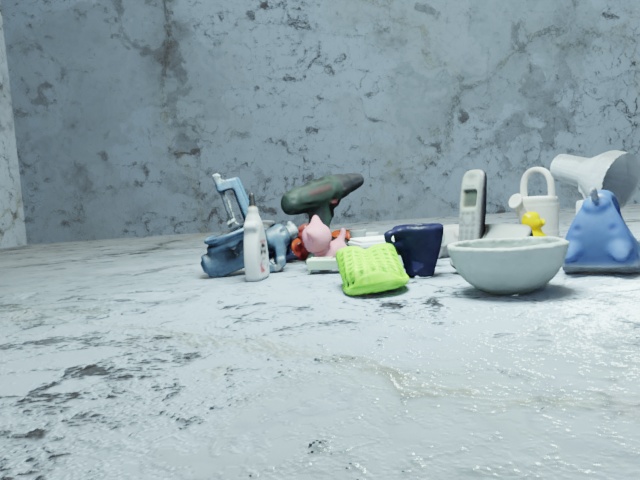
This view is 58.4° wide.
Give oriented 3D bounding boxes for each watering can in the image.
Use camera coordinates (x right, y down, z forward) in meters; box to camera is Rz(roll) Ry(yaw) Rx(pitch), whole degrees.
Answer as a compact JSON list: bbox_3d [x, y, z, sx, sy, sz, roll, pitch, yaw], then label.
[{"bbox_3d":[0.556,-0.090,1.469,0.100,0.194,0.173,-1,5,35],"label":"watering can"}]

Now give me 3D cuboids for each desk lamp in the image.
[{"bbox_3d":[0.570,-0.083,1.227,0.118,0.213,0.202,-6,5,-27],"label":"desk lamp"}]

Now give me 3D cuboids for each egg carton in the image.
[{"bbox_3d":[0.292,0.002,1.316,0.150,0.069,0.107,-5,5,-19],"label":"egg carton"}]

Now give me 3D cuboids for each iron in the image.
[{"bbox_3d":[0.487,-0.022,0.977,0.118,0.141,0.259,-1,5,34],"label":"iron"}]

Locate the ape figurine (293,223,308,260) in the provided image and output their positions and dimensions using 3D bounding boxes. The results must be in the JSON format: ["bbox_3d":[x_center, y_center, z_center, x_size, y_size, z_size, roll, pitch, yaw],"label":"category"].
[{"bbox_3d":[-0.035,0.004,1.444,0.076,0.092,0.078,-4,4,0],"label":"ape figurine"}]

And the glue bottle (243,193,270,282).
[{"bbox_3d":[-0.130,-0.007,1.137,0.037,0.173,0.078,-3,4,9],"label":"glue bottle"}]

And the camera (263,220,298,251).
[{"bbox_3d":[-0.135,-0.006,1.608,0.136,0.101,0.143,-4,4,4],"label":"camera"}]

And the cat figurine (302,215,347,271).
[{"bbox_3d":[0.011,0.004,1.223,0.128,0.118,0.067,-8,6,-40],"label":"cat figurine"}]

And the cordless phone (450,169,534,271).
[{"bbox_3d":[0.297,-0.033,1.000,0.094,0.185,0.147,-7,5,-35],"label":"cordless phone"}]

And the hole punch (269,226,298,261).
[{"bbox_3d":[-0.121,0.012,1.421,0.109,0.091,0.100,-7,5,-36],"label":"hole punch"}]

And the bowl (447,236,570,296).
[{"bbox_3d":[0.267,0.038,0.818,0.167,0.075,0.167,-4,4,1],"label":"bowl"}]

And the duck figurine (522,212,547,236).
[{"bbox_3d":[0.501,-0.024,1.368,0.105,0.086,0.077,-6,5,-28],"label":"duck figurine"}]

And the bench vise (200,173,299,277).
[{"bbox_3d":[-0.160,-0.036,1.240,0.208,0.220,0.121,-7,5,-32],"label":"bench vise"}]

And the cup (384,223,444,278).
[{"bbox_3d":[0.166,0.021,1.016,0.118,0.095,0.091,-6,5,-30],"label":"cup"}]

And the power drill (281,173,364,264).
[{"bbox_3d":[0.017,-0.051,1.353,0.230,0.208,0.075,-7,5,-36],"label":"power drill"}]
